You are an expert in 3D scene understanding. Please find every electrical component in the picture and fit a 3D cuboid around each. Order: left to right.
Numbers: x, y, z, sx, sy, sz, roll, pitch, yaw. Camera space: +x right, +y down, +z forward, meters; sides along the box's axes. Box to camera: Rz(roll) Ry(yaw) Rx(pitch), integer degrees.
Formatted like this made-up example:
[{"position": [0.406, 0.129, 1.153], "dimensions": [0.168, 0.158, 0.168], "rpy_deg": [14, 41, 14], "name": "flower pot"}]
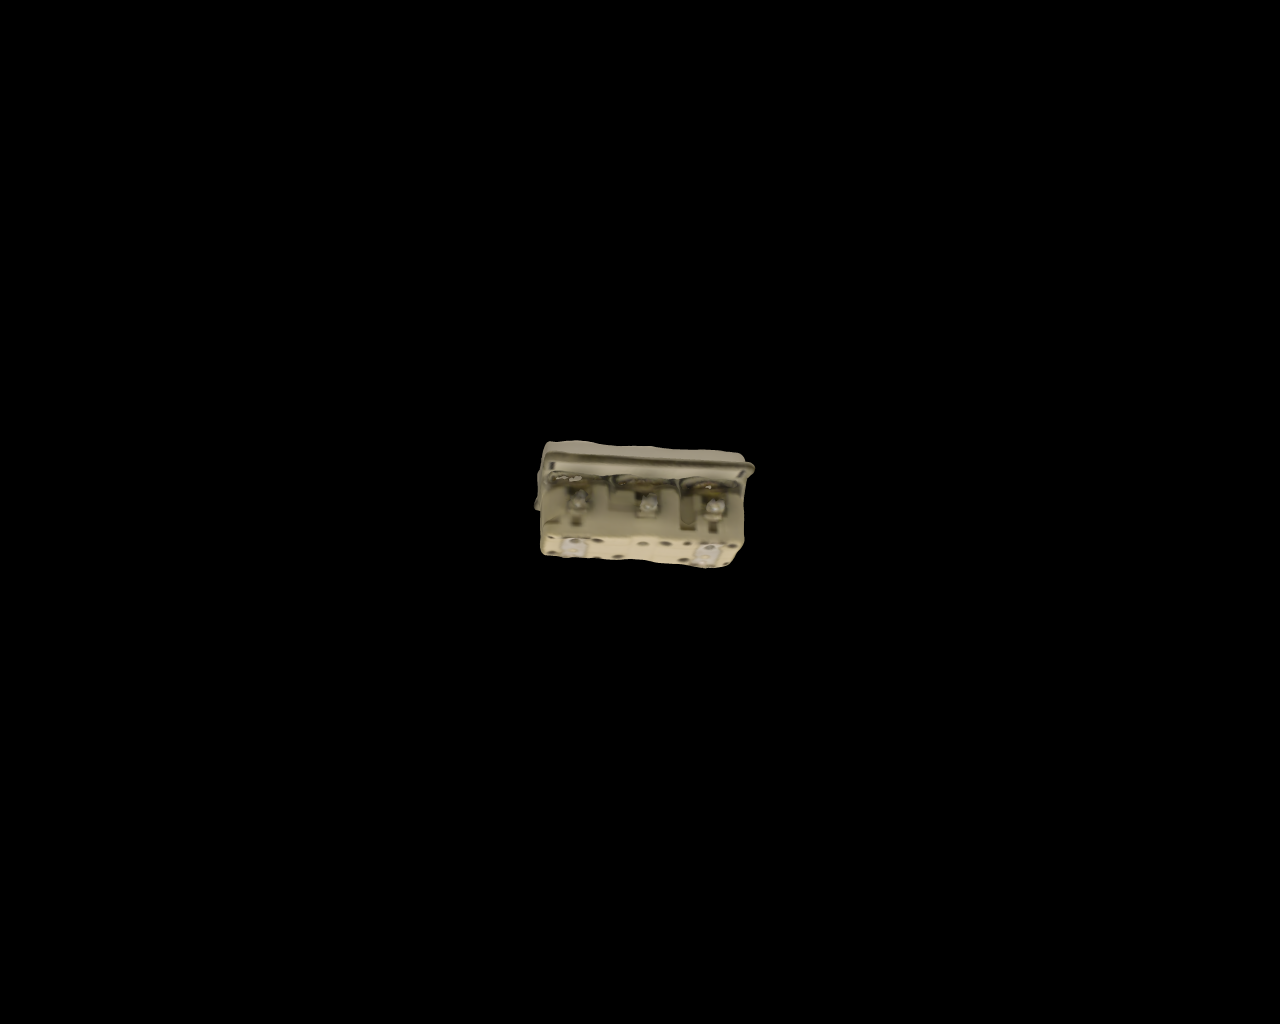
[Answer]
[{"position": [0.001, -0.003, 0.650], "dimensions": [0.121, 0.063, 0.078], "rpy_deg": [4, -23, -9], "name": "electrical component"}]
